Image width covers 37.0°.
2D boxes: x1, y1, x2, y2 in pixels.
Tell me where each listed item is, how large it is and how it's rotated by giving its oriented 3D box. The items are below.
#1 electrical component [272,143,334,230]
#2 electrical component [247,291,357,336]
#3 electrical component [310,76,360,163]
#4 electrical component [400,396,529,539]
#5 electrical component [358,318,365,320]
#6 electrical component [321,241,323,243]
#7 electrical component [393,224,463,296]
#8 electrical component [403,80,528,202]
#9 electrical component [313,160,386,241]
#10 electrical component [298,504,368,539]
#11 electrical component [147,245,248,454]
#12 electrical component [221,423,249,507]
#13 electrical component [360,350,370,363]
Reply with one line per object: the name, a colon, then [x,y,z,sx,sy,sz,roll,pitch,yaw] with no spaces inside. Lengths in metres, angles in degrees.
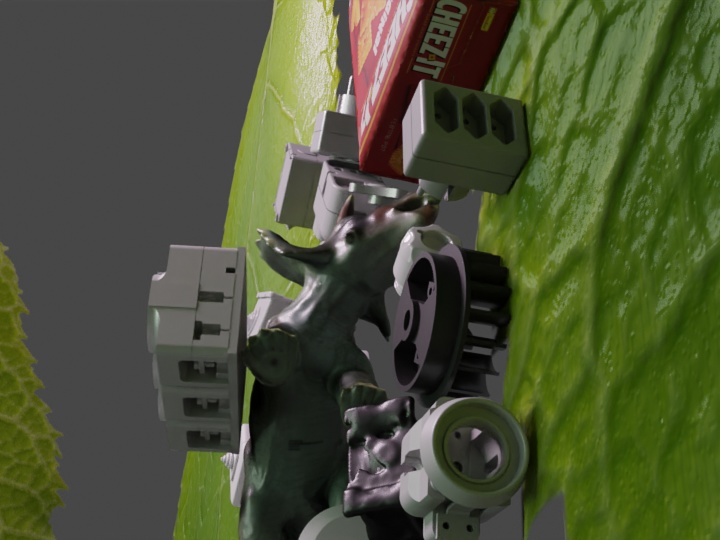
electrical component: [-0.062,-0.089,1.231,0.061,0.061,0.096,-110,32,-66]
electrical component: [-0.060,0.059,1.019,0.100,0.100,0.048,171,122,-77]
electrical component: [-0.005,-0.141,0.999,0.047,0.066,0.076,-156,77,-78]
electrical component: [0.054,0.100,0.561,0.057,0.058,0.078,117,159,-61]
electrical component: [0.000,0.000,0.918,0.043,0.043,0.081,-167,87,-78]
electrical component: [-0.022,-0.015,1.039,0.078,0.040,0.040,-113,35,-68]
electrical component: [0.043,0.004,0.721,0.043,0.043,0.062,-95,17,-50]
electrical component: [0.057,-0.068,0.660,0.076,0.066,0.047,115,161,-50]
electrical component: [-0.010,-0.057,0.985,0.095,0.054,0.059,-110,32,-67]
electrical component: [-0.005,0.199,0.704,0.051,0.080,0.080,106,167,-51]
electrical component: [-0.117,0.061,0.786,0.150,0.062,0.089,98,174,-54]
electrical component: [-0.085,0.192,1.028,0.061,0.096,0.061,-105,27,-63]
electrical component: [-0.021,0.094,0.930,0.055,0.047,0.055,-170,90,-78]
